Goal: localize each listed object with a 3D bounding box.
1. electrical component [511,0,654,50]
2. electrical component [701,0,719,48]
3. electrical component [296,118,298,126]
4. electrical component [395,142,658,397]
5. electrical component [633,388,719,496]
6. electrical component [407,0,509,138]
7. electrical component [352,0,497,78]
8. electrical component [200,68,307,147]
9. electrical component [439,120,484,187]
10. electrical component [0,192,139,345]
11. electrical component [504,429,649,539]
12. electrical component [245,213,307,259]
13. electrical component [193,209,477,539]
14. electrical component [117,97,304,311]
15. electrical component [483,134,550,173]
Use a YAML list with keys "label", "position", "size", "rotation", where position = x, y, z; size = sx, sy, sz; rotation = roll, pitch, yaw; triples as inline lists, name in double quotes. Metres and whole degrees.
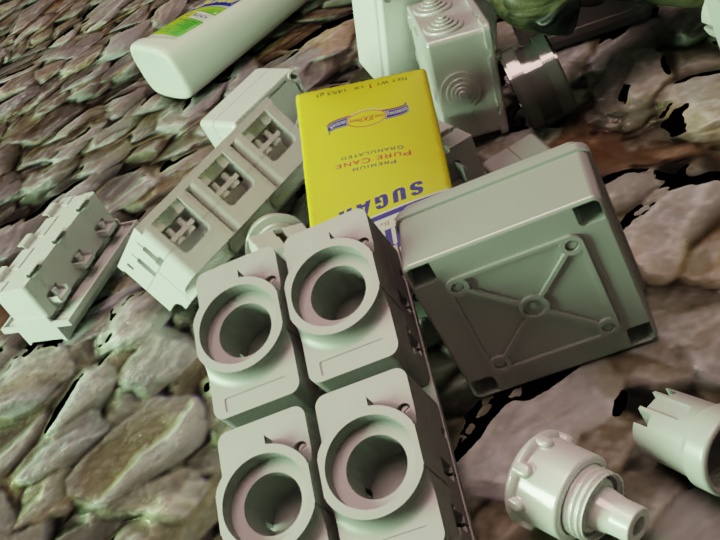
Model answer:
- label: "electrical component"
  position: [0.176, -0.235, 0.871]
  size: [0.109, 0.056, 0.108]
  rotation: [-15, 36, 23]
- label: "electrical component"
  position: [0.247, -0.164, 0.694]
  size: [0.047, 0.083, 0.075]
  rotation: [-34, 32, -4]
- label: "electrical component"
  position: [-0.034, -0.116, 0.892]
  size: [0.043, 0.043, 0.062]
  rotation: [-36, 32, -7]
- label: "electrical component"
  position: [0.089, 0.002, 0.576]
  size: [0.109, 0.108, 0.056]
  rotation: [-21, 37, 15]
- label: "electrical component"
  position: [0.153, 0.076, 0.489]
  size: [0.040, 0.040, 0.046]
  rotation: [-42, 28, -16]
- label: "electrical component"
  position: [0.072, -0.153, 0.808]
  size: [0.048, 0.099, 0.099]
  rotation: [-16, 34, 1]
- label: "electrical component"
  position: [0.052, -0.212, 0.868]
  size: [0.109, 0.108, 0.056]
  rotation: [-24, 51, -13]
- label: "electrical component"
  position: [-0.091, -0.123, 0.931]
  size: [0.061, 0.061, 0.096]
  rotation: [12, 52, 47]
- label: "electrical component"
  position: [0.051, -0.073, 0.766]
  size: [0.055, 0.048, 0.066]
  rotation: [-31, 32, -14]
- label: "electrical component"
  position: [-0.248, -0.005, 0.897]
  size: [0.079, 0.063, 0.121]
  rotation: [-8, 39, 31]
- label: "electrical component"
  position: [0.101, 0.104, 0.491]
  size: [0.062, 0.048, 0.048]
  rotation: [21, 58, 43]
- label: "electrical component"
  position: [-0.054, -0.012, 0.763]
  size: [0.066, 0.048, 0.055]
  rotation: [-16, 29, -15]
- label: "electrical component"
  position: [-0.018, 0.071, 0.550]
  size: [0.105, 0.060, 0.186]
  rotation: [-22, 57, 14]
- label: "electrical component"
  position: [-0.105, -0.046, 0.816]
  size: [0.150, 0.062, 0.089]
  rotation: [-50, 3, -27]
- label: "electrical component"
  position: [0.098, -0.038, 0.678]
  size: [0.077, 0.047, 0.065]
  rotation: [-32, 33, -1]
